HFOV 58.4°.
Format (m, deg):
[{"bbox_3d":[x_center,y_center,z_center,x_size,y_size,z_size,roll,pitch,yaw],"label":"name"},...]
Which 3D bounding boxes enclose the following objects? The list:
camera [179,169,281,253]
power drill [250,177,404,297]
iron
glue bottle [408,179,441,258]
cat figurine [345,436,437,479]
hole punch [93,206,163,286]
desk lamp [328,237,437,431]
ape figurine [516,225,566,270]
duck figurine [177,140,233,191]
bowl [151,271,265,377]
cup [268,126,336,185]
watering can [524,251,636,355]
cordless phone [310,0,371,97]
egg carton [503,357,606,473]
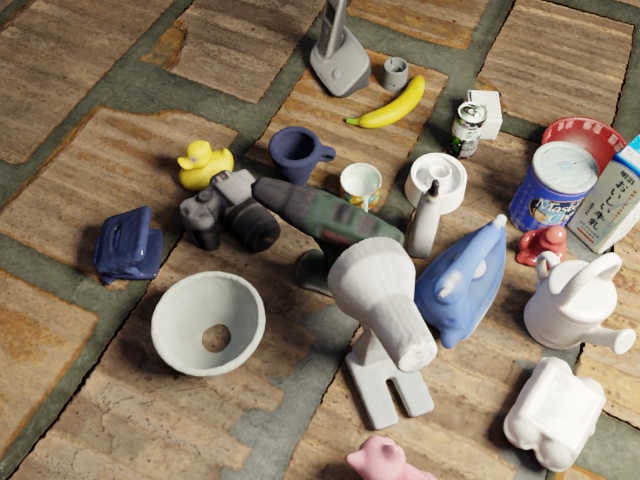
[{"bbox_3d":[-0.142,-0.040,0.956,0.143,0.101,0.136,-36,66,-20],"label":"camera"},{"bbox_3d":[0.008,0.003,0.870,0.229,0.208,0.076,17,60,9],"label":"power drill"},{"bbox_3d":[0.236,0.035,0.893,0.118,0.141,0.259,33,64,18],"label":"iron"},{"bbox_3d":[0.172,-0.043,0.921,0.037,0.173,0.078,6,59,3],"label":"glue bottle"},{"bbox_3d":[0.098,0.300,0.745,0.127,0.118,0.067,25,62,14],"label":"cat figurine"},{"bbox_3d":[-0.316,0.007,0.931,0.101,0.091,0.108,-2,59,-2],"label":"hole punch"},{"bbox_3d":[0.094,0.128,0.792,0.118,0.213,0.203,-18,61,-11],"label":"desk lamp"},{"bbox_3d":[0.374,0.006,0.942,0.076,0.092,0.077,-27,63,-16],"label":"ape figurine"},{"bbox_3d":[-0.208,-0.144,1.027,0.105,0.086,0.077,-27,63,-16],"label":"duck figurine"},{"bbox_3d":[-0.164,0.136,0.865,0.167,0.075,0.167,0,59,-1],"label":"bowl"},{"bbox_3d":[-0.030,-0.140,1.022,0.117,0.095,0.091,5,59,2],"label":"cup"},{"bbox_3d":[0.382,0.085,0.834,0.172,0.194,0.101,37,65,20],"label":"watering can"},{"bbox_3d":[0.042,-0.388,1.121,0.094,0.185,0.147,-26,62,-15],"label":"cordless phone"},{"bbox_3d":[0.332,0.245,0.810,0.107,0.069,0.150,32,64,17],"label":"egg carton"}]
